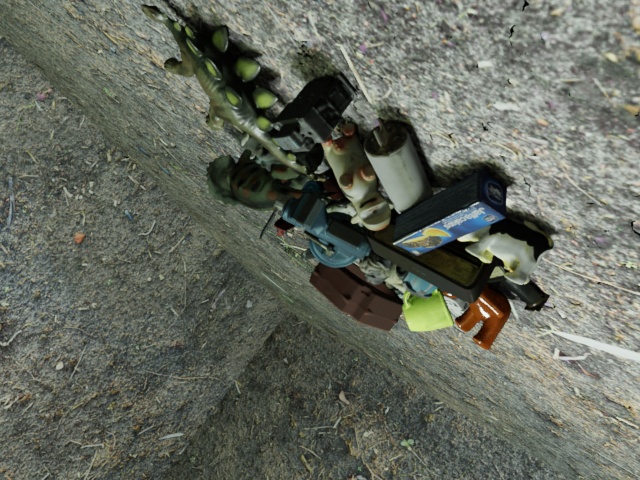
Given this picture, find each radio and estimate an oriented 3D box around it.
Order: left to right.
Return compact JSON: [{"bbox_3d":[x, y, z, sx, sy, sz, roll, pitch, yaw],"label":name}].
[{"bbox_3d":[0.216,0.007,1.007,0.230,0.131,0.073,30,164,28],"label":"radio"}]

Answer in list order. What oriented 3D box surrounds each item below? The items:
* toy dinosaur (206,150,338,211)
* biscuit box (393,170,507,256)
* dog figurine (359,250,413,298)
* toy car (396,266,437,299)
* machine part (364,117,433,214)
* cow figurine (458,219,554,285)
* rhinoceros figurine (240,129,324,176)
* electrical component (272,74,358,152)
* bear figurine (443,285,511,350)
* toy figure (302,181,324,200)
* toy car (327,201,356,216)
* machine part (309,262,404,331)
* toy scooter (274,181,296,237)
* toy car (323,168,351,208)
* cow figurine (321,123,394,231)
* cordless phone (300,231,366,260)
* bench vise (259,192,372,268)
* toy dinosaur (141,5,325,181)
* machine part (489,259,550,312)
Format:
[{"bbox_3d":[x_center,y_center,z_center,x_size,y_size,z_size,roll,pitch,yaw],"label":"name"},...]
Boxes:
[{"bbox_3d":[-0.139,-0.128,1.249,0.131,0.192,0.405,50,171,-37],"label":"toy dinosaur"},{"bbox_3d":[0.208,-0.038,0.879,0.059,0.063,0.203,27,149,-23],"label":"biscuit box"},{"bbox_3d":[0.147,0.040,1.212,0.190,0.121,0.173,29,-172,-36],"label":"dog figurine"},{"bbox_3d":[0.220,0.032,1.097,0.103,0.162,0.109,-24,142,38],"label":"toy car"},{"bbox_3d":[0.138,-0.117,0.918,0.079,0.079,0.243,25,162,40],"label":"machine part"},{"bbox_3d":[0.292,-0.006,0.889,0.168,0.098,0.068,39,-164,31],"label":"cow figurine"},{"bbox_3d":[-0.082,-0.190,1.144,0.191,0.112,0.073,25,165,22],"label":"rhinoceros figurine"},{"bbox_3d":[-0.016,-0.206,0.892,0.058,0.134,0.115,44,162,-26],"label":"electrical component"},{"bbox_3d":[0.315,0.121,1.142,0.195,0.132,0.120,38,-175,-27],"label":"bear figurine"},{"bbox_3d":[-0.018,-0.102,1.353,0.058,0.064,0.154,56,174,14],"label":"toy figure"},{"bbox_3d":[0.056,-0.063,1.321,0.073,0.056,0.202,40,165,-11],"label":"toy car"},{"bbox_3d":[0.090,0.121,1.281,0.201,0.087,0.202,25,-169,-47],"label":"machine part"},{"bbox_3d":[-0.086,-0.086,1.428,0.075,0.135,0.183,28,162,38],"label":"toy scooter"},{"bbox_3d":[0.066,-0.118,1.133,0.089,0.053,0.202,62,159,-10],"label":"toy car"},{"bbox_3d":[0.071,-0.103,0.987,0.195,0.085,0.127,66,-176,21],"label":"cow figurine"},{"bbox_3d":[0.036,0.031,1.396,0.146,0.184,0.088,114,139,-73],"label":"cordless phone"},{"bbox_3d":[0.001,-0.013,1.147,0.224,0.129,0.240,16,167,3],"label":"bench vise"},{"bbox_3d":[-0.168,-0.280,1.045,0.471,0.105,0.198,45,163,-11],"label":"toy dinosaur"},{"bbox_3d":[0.381,0.086,1.057,0.139,0.039,0.084,39,158,0],"label":"machine part"}]
